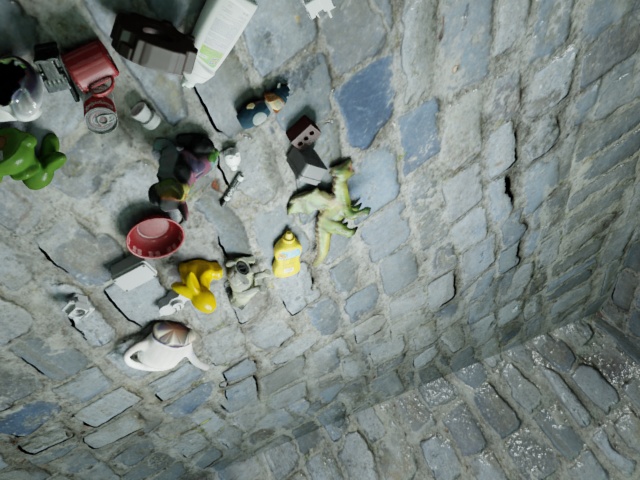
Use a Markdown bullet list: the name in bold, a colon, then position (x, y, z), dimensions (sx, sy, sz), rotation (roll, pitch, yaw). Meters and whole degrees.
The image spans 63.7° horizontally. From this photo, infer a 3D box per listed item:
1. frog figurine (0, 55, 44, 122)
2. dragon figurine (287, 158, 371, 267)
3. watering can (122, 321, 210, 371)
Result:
- **frog figurine**: position (-0.627, -0.294, 1.046), dimensions (0.125, 0.137, 0.157), rotation (-54, -172, -26)
- **dragon figurine**: position (0.005, -0.083, 1.655), dimensions (0.241, 0.125, 0.404), rotation (25, 117, -24)
- **watering can**: position (-0.514, 0.392, 1.835), dimensions (0.346, 0.106, 0.221), rotation (14, 125, -38)
